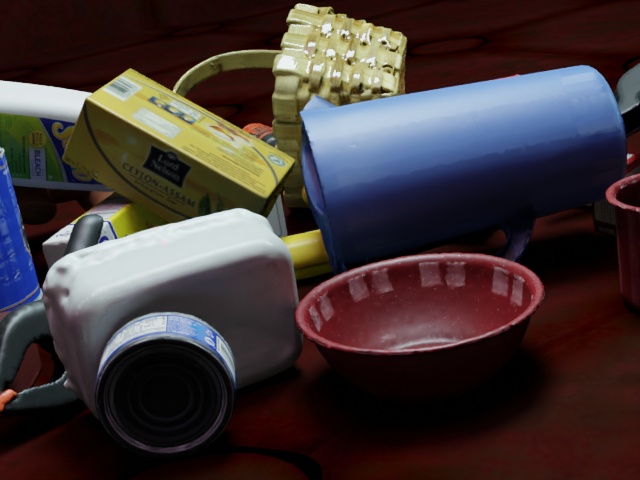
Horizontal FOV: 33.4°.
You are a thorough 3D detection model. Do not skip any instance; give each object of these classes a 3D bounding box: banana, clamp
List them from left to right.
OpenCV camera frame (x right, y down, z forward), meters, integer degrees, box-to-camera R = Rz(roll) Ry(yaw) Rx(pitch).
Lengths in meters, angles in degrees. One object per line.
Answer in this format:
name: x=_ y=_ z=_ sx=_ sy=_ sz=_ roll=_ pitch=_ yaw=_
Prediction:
clamp: x=-0.168 y=0.073 z=0.757 sx=0.039 sy=0.120 sz=0.171 roll=-33 pitch=18 yaw=49
banana: x=-0.007 y=0.008 z=0.919 sx=0.197 sy=0.037 sz=0.069 roll=-11 pitch=19 yaw=-5
clamp: x=0.289 y=-0.115 z=0.943 sx=0.165 sy=0.036 sz=0.209 roll=-2 pitch=37 yaw=30

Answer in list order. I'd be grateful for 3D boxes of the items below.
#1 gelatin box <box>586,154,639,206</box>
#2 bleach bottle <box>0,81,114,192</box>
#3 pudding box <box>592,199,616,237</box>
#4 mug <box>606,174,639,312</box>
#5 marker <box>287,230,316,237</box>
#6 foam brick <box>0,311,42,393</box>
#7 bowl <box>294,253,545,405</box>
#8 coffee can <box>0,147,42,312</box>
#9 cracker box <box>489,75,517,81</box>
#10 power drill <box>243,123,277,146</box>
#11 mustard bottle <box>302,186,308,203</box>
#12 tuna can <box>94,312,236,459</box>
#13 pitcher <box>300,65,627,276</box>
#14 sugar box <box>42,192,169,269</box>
gelatin box: x=0.245 y=-0.056 z=0.990 sx=0.089 sy=0.030 sz=0.073 roll=5 pitch=25 yaw=42
bleach bottle: x=-0.200 y=-0.095 z=0.997 sx=0.250 sy=0.103 sz=0.068 roll=4 pitch=30 yaw=-3
pudding box: x=0.293 y=-0.029 z=0.870 sx=0.113 sy=0.039 sz=0.090 roll=-20 pitch=21 yaw=-26
mug: x=0.245 y=-0.001 z=0.748 sx=0.093 sy=0.081 sz=0.117 roll=-13 pitch=20 yaw=-10
marker: x=-0.007 y=0.001 z=0.966 sx=0.121 sy=0.020 sz=0.020 roll=-12 pitch=19 yaw=-5
foam brick: x=-0.241 y=0.090 z=0.775 sx=0.053 sy=0.051 sz=0.078 roll=-9 pitch=19 yaw=3
bowl: x=0.067 y=0.062 z=0.696 sx=0.162 sy=0.055 sz=0.162 roll=-9 pitch=19 yaw=3
coffee can: x=-0.311 y=-0.001 z=0.936 sx=0.103 sy=0.140 sz=0.103 roll=-9 pitch=19 yaw=3
cracker box: x=0.177 y=-0.115 z=1.134 sx=0.164 sy=0.072 sz=0.214 roll=-12 pitch=18 yaw=-8
power drill: x=0.007 y=-0.122 z=1.257 sx=0.187 sy=0.057 sz=0.185 roll=-15 pitch=19 yaw=-15
mustard bottle: x=0.072 y=-0.046 z=0.986 sx=0.192 sy=0.058 sz=0.096 roll=-1 pitch=-5 yaw=27
tuna can: x=-0.093 y=0.089 z=0.649 sx=0.086 sy=0.086 sz=0.034 roll=-10 pitch=21 yaw=-2
pitcher: x=0.111 y=-0.050 z=0.835 sx=0.242 sy=0.149 sz=0.145 roll=-13 pitch=23 yaw=-3
sugar box: x=-0.164 y=0.012 z=0.899 sx=0.048 sy=0.093 sz=0.176 roll=-6 pitch=20 yaw=15
